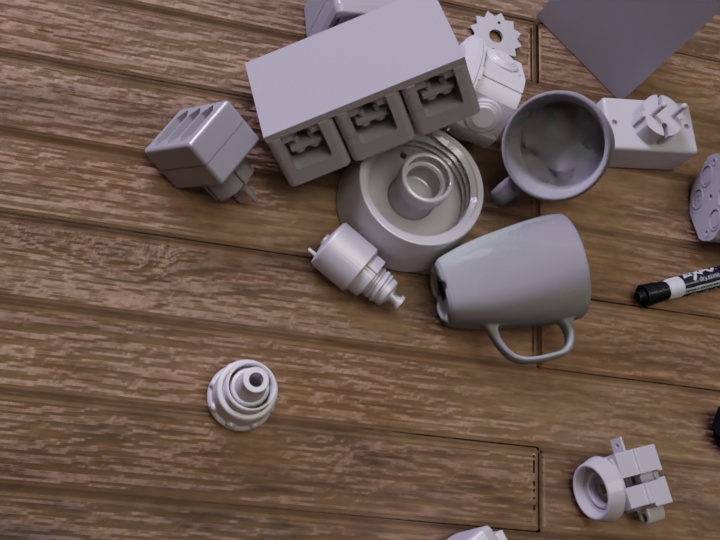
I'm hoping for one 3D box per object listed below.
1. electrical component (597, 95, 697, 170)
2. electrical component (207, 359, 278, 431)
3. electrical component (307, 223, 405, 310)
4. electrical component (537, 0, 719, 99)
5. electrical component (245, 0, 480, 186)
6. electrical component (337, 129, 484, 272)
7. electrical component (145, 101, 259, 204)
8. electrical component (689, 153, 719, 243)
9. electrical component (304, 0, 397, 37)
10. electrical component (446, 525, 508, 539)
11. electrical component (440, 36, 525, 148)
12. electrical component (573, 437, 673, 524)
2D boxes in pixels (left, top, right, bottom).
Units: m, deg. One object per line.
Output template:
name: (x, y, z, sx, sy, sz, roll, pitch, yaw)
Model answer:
electrical component: (0.242, -0.120, 0.894, 0.083, 0.075, 0.047, 1, 71, -17)
electrical component: (-0.077, 0.081, 0.731, 0.048, 0.062, 0.048, 6, 70, -15)
electrical component: (0.000, 0.000, 0.796, 0.078, 0.040, 0.040, 40, 65, -1)
electrical component: (0.237, -0.232, 0.870, 0.105, 0.186, 0.060, 46, 65, 2)
electrical component: (0.002, -0.131, 0.789, 0.150, 0.061, 0.089, -21, 48, 5)
electrical component: (0.042, -0.059, 0.818, 0.108, 0.060, 0.108, 6, 70, -15)
electrical component: (-0.103, -0.076, 0.782, 0.076, 0.066, 0.047, 50, 61, -28)
electrical component: (0.314, -0.057, 0.893, 0.051, 0.080, 0.080, 6, 70, -10)
electrical component: (0.000, -0.200, 0.834, 0.062, 0.096, 0.061, 1, 71, -19)
electrical component: (0.086, 0.227, 0.731, 0.061, 0.061, 0.096, -32, 83, -24)
electrical component: (0.091, -0.140, 0.852, 0.051, 0.080, 0.080, 22, 66, -15)
electrical component: (0.193, 0.159, 0.798, 0.055, 0.048, 0.066, -7, 74, -27)
